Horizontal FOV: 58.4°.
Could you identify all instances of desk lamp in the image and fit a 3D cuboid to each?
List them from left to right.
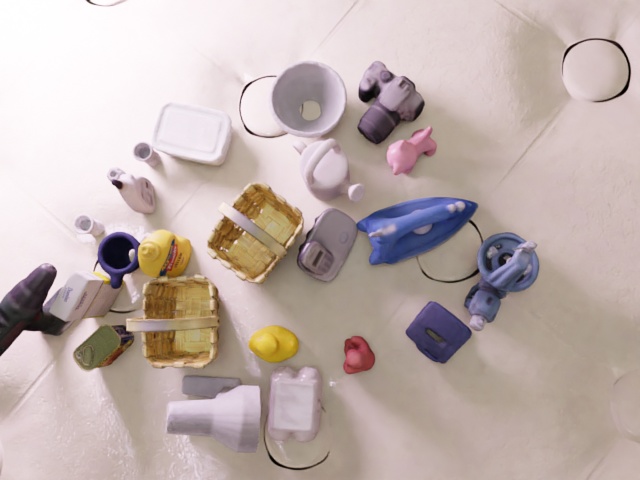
[{"bbox_3d":[-0.197,0.331,1.098,0.203,0.213,0.118,2,84,4],"label":"desk lamp"}]

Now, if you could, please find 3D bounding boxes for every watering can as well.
[{"bbox_3d":[0.016,-0.144,1.147,0.172,0.194,0.101,19,85,6],"label":"watering can"}]

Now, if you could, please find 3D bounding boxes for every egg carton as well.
[{"bbox_3d":[-0.050,0.332,1.160,0.107,0.069,0.150,2,84,4],"label":"egg carton"}]

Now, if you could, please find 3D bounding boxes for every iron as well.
[{"bbox_3d":[0.207,-0.039,1.149,0.258,0.141,0.118,-21,82,1],"label":"iron"}]

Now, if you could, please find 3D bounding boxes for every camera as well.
[{"bbox_3d":[0.129,-0.283,1.202,0.143,0.101,0.137,39,88,7],"label":"camera"}]

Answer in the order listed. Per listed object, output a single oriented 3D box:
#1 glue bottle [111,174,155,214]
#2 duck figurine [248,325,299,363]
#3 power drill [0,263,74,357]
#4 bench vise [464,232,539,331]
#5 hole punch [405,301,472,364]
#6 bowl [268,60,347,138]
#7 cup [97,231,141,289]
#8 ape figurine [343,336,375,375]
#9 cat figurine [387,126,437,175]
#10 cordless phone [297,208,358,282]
[{"bbox_3d":[-0.389,-0.103,1.181,0.037,0.173,0.078,-8,83,3],"label":"glue bottle"},{"bbox_3d":[-0.098,0.214,1.169,0.104,0.086,0.077,3,84,5],"label":"duck figurine"},{"bbox_3d":[-0.568,0.140,1.148,0.075,0.208,0.230,42,88,8],"label":"power drill"},{"bbox_3d":[0.356,0.077,1.086,0.121,0.220,0.207,9,84,5],"label":"bench vise"},{"bbox_3d":[0.236,0.188,1.146,0.108,0.091,0.101,39,88,7],"label":"hole punch"},{"bbox_3d":[-0.023,-0.292,1.227,0.167,0.075,0.167,0,83,4],"label":"bowl"},{"bbox_3d":[-0.407,0.046,1.205,0.091,0.095,0.118,5,84,5],"label":"cup"},{"bbox_3d":[0.074,0.237,1.151,0.076,0.092,0.078,35,87,7],"label":"ape figurine"},{"bbox_3d":[0.185,-0.186,1.179,0.128,0.118,0.067,-42,82,-1],"label":"cat figurine"},{"bbox_3d":[0.010,0.004,1.135,0.094,0.185,0.148,25,86,7],"label":"cordless phone"}]
